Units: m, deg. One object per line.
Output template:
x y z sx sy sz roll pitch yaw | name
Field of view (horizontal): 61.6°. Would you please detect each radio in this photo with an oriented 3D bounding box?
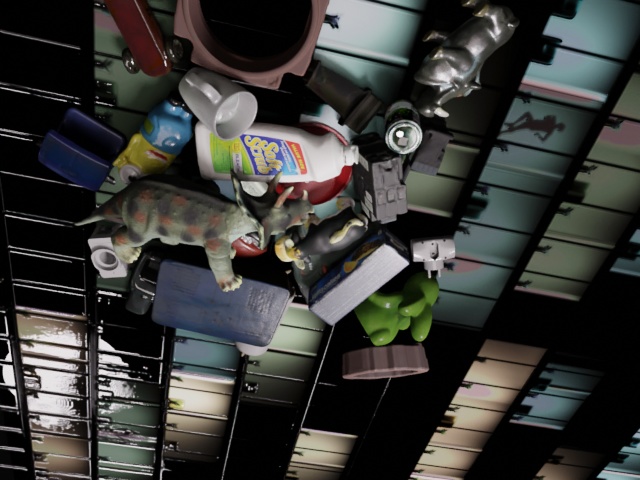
-0.179 0.102 0.963 0.230 0.073 0.131 15 108 -11 | radio

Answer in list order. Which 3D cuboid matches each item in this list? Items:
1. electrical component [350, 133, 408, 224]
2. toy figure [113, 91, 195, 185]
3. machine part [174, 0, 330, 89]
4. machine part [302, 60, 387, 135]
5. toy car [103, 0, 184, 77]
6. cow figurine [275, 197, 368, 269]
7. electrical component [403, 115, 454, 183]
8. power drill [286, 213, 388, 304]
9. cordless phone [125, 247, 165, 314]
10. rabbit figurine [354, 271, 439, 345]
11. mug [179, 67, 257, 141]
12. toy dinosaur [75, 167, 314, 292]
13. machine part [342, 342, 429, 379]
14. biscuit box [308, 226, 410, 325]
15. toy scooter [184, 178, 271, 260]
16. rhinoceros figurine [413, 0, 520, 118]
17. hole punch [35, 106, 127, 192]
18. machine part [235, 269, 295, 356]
0.097 -0.097 0.893 0.058 0.115 0.134 -15 125 -8 | electrical component
-0.263 -0.157 0.877 0.082 0.089 0.180 34 109 -11 | toy figure
-0.093 -0.330 0.755 0.201 0.087 0.200 17 123 -9 | machine part
0.033 -0.229 0.854 0.138 0.039 0.084 35 123 -23 | machine part
-0.272 -0.332 0.773 0.089 0.053 0.201 -8 128 18 | toy car
-0.002 -0.001 0.897 0.167 0.098 0.068 -29 108 12 | cow figurine
0.171 -0.139 0.892 0.048 0.075 0.119 14 119 -9 | electrical component
0.046 0.033 1.014 0.207 0.086 0.231 -12 121 17 | power drill
-0.313 0.110 1.071 0.146 0.089 0.184 23 132 -16 | cordless phone
0.155 0.120 1.039 0.170 0.159 0.121 -34 109 3 | rabbit figurine
-0.163 -0.210 0.788 0.081 0.107 0.109 -54 155 5 | mug
-0.218 -0.043 0.839 0.405 0.131 0.192 10 125 4 | toy dinosaur
0.134 0.254 1.123 0.179 0.056 0.179 -5 160 -2 | machine part
0.064 0.067 0.952 0.062 0.059 0.202 38 117 -20 | biscuit box
-0.188 -0.018 0.975 0.135 0.075 0.183 -39 113 24 | toy scooter
0.209 -0.272 0.809 0.112 0.073 0.190 26 119 -29 | rhinoceros figurine
-0.398 -0.137 0.887 0.142 0.092 0.115 29 123 -22 | hole punch
-0.114 0.152 1.088 0.079 0.079 0.243 19 123 -13 | machine part
